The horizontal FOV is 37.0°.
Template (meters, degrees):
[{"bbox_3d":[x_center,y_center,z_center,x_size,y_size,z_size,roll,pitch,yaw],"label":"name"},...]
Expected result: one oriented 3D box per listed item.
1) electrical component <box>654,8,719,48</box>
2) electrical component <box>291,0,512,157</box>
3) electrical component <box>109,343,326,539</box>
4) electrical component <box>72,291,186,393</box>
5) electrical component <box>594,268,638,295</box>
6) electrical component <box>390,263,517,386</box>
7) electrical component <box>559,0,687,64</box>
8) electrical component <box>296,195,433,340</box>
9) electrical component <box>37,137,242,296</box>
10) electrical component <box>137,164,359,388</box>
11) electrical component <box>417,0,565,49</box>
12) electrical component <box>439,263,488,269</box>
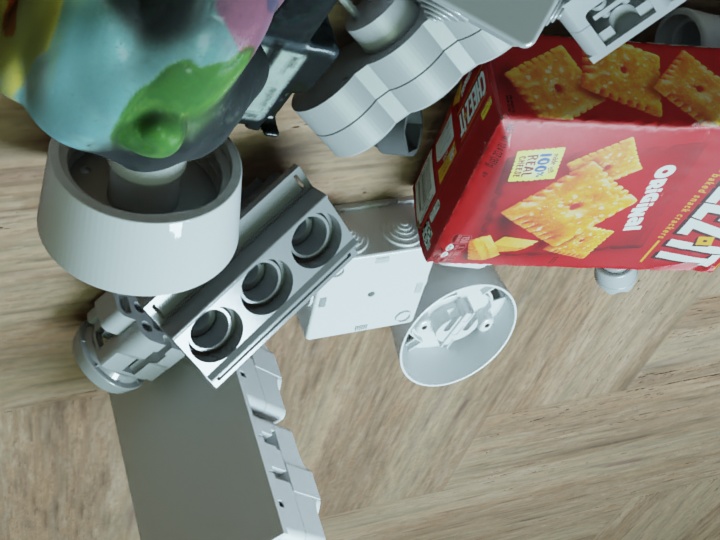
[{"bbox_3d":[0.224,-0.142,0.675,0.065,0.044,0.044,-8,146,-28],"label":"electrical component"},{"bbox_3d":[0.017,-0.127,0.571,0.138,0.052,0.073,-34,121,18],"label":"electrical component"},{"bbox_3d":[-0.102,0.124,0.743,0.105,0.186,0.060,-33,146,17],"label":"electrical component"},{"bbox_3d":[-0.154,0.046,0.719,0.057,0.058,0.078,-38,144,20],"label":"electrical component"},{"bbox_3d":[0.206,-0.008,0.868,0.035,0.035,0.061,-22,145,0],"label":"electrical component"},{"bbox_3d":[0.069,0.036,0.824,0.099,0.064,0.099,-15,147,-10],"label":"electrical component"},{"bbox_3d":[0.146,-0.187,0.518,0.150,0.089,0.062,-34,146,19],"label":"electrical component"},{"bbox_3d":[0.000,0.000,0.745,0.100,0.048,0.099,-9,141,-21],"label":"electrical component"},{"bbox_3d":[-0.113,-0.046,0.565,0.108,0.108,0.060,-6,138,-23],"label":"electrical component"},{"bbox_3d":[-0.070,0.000,0.652,0.121,0.063,0.078,-44,130,-11],"label":"electrical component"},{"bbox_3d":[0.056,-0.154,0.470,0.099,0.100,0.048,-61,-179,8],"label":"electrical component"},{"bbox_3d":[0.086,-0.021,0.773,0.078,0.040,0.040,5,139,-36],"label":"electrical component"}]
